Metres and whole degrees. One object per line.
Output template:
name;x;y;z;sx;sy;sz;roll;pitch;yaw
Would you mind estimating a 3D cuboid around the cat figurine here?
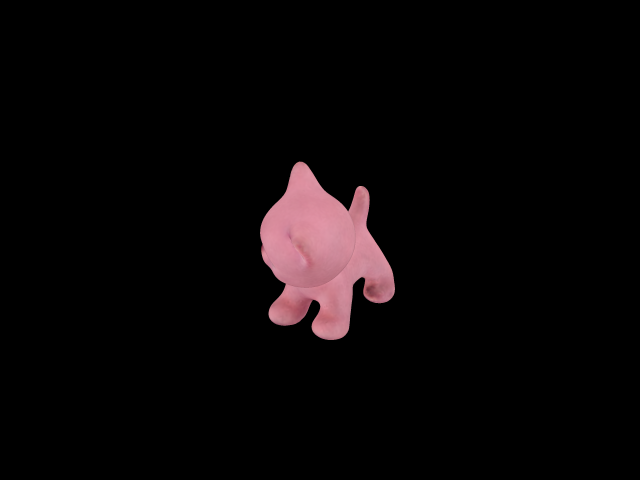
cat figurine;0.004;0.001;0.400;0.067;0.118;0.128;14;27;29
